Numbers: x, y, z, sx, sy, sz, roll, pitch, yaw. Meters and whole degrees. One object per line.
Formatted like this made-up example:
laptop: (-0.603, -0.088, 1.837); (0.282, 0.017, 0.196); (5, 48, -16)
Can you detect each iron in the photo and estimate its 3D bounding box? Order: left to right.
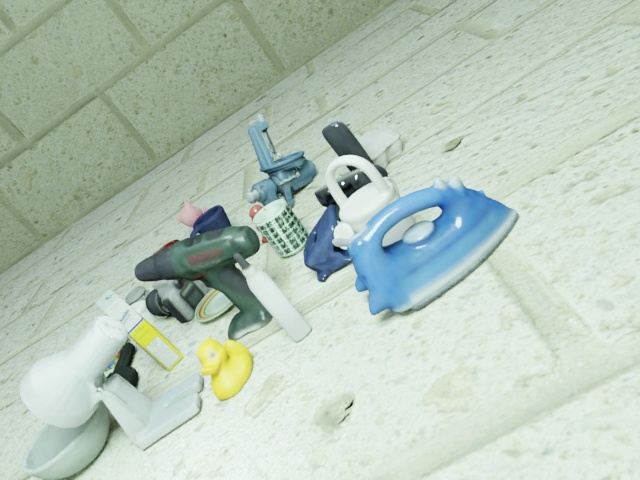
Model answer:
iron: (0.147, -0.013, 0.815); (0.258, 0.142, 0.118); (-36, 24, 1)

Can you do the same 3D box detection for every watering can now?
watering can: (0.079, -0.047, 0.905); (0.100, 0.194, 0.173); (-26, 25, 22)

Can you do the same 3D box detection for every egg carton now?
egg carton: (0.111, -0.191, 1.287); (0.150, 0.069, 0.107); (-43, 24, -16)

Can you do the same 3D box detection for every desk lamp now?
desk lamp: (-0.333, 0.233, 0.924); (0.203, 0.214, 0.117); (-34, 24, 5)

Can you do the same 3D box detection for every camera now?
camera: (-0.324, 0.111, 1.283); (0.136, 0.101, 0.143); (-18, 29, 35)

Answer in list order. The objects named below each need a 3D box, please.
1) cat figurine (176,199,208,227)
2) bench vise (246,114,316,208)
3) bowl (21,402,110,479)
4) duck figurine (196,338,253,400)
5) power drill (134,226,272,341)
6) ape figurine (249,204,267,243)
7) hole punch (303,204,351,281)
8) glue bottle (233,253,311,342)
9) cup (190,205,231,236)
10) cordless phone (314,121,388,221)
cat figurine: (-0.341, -0.063, 1.608); (0.127, 0.118, 0.067); (-10, 35, 46)
bench vise: (-0.116, -0.187, 1.401); (0.121, 0.220, 0.207); (-19, 29, 34)
bowl: (-0.429, 0.355, 1.005); (0.167, 0.075, 0.167); (-30, 24, 15)
duck figurine: (-0.161, 0.193, 0.924); (0.077, 0.086, 0.104); (-26, 26, 22)
power drill: (-0.184, 0.077, 1.017); (0.229, 0.209, 0.075); (-29, 25, 17)
ape figurine: (-0.127, -0.042, 1.308); (0.076, 0.092, 0.077); (-32, 24, 9)
hole punch: (0.010, 0.004, 1.036); (0.101, 0.091, 0.108); (-31, 24, 13)
glue bottle: (-0.082, 0.085, 0.907); (0.037, 0.173, 0.078); (-40, 24, -9)
cup: (-0.267, -0.019, 1.453); (0.091, 0.095, 0.118); (-7, 37, 48)
cordless phone: (0.040, -0.145, 1.153); (0.147, 0.185, 0.094); (-25, 26, 24)
